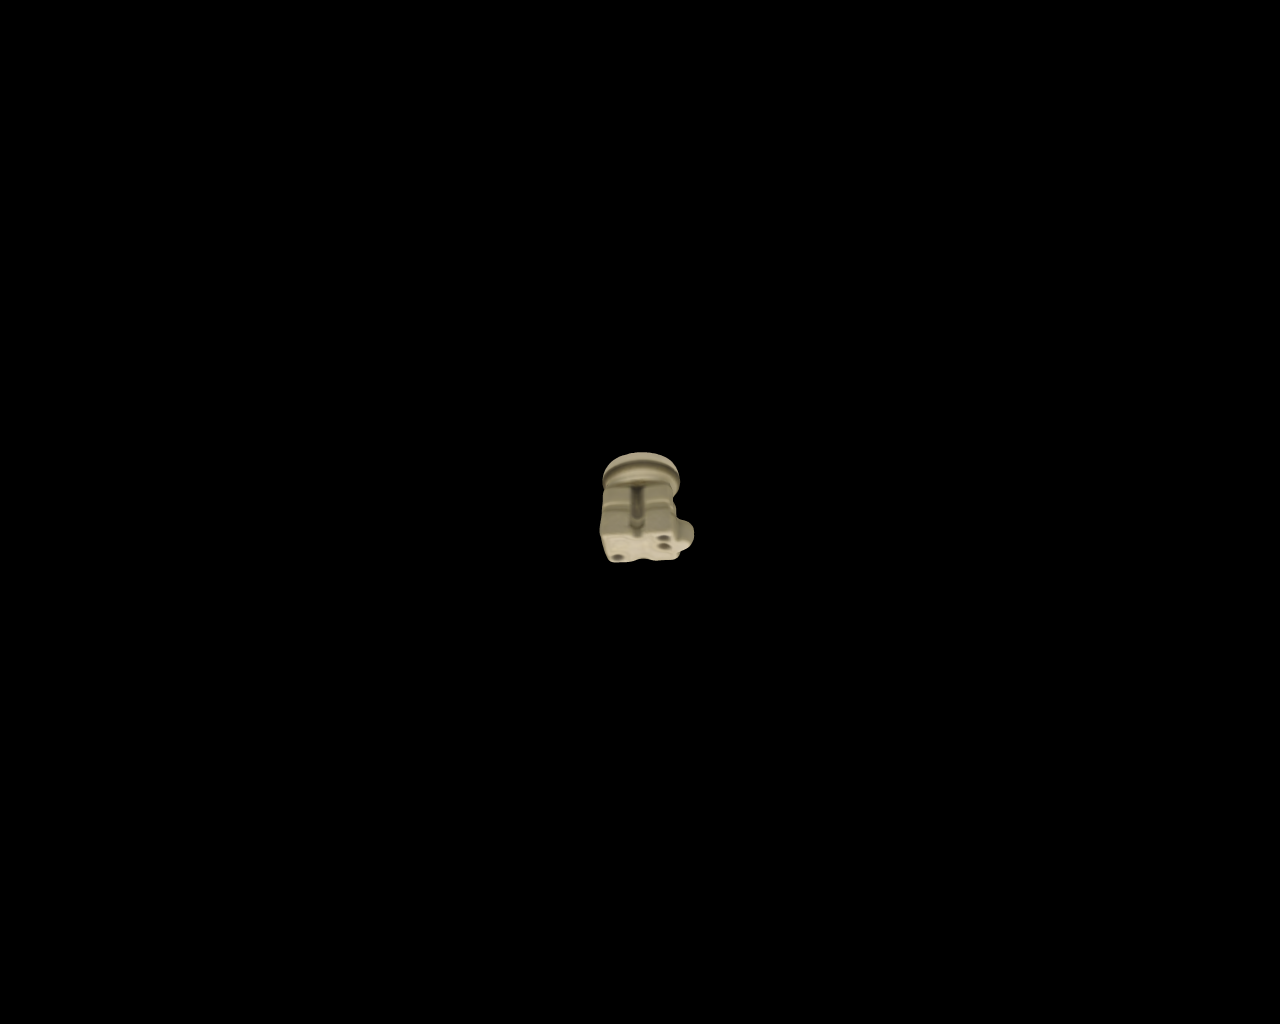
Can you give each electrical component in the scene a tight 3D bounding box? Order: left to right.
[{"bbox_3d":[0.001,-0.003,0.650,0.066,0.055,0.048,-3,-32,5],"label":"electrical component"}]
